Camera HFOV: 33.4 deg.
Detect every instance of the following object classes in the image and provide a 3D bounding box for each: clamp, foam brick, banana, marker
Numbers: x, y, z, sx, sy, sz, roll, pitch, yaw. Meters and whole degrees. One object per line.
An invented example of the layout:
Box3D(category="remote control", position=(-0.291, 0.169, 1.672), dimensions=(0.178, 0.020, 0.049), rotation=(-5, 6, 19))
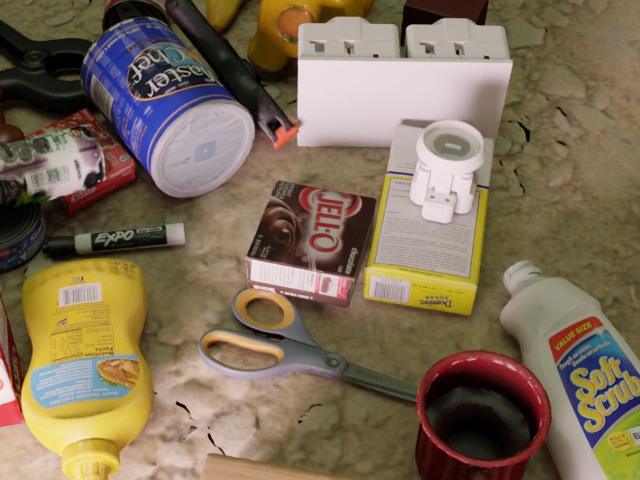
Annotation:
Box3D(category="clamp", position=(-0.280, -0.172, 1.042), dimensions=(0.210, 0.036, 0.164), rotation=(2, 50, -2))
Box3D(category="foam brick", position=(0.126, -0.223, 1.084), dimensions=(0.078, 0.053, 0.051), rotation=(19, 52, 14))
Box3D(category="banana", position=(-0.061, -0.288, 1.143), dimensions=(0.070, 0.037, 0.197), rotation=(37, 59, 26))
Box3D(category="clamp", position=(-0.076, -0.153, 1.010), dimensions=(0.039, 0.120, 0.171), rotation=(-38, 77, 11))
Box3D(category="marker", position=(-0.176, 0.001, 0.913), dimensions=(0.121, 0.020, 0.020), rotation=(-6, 51, -7))

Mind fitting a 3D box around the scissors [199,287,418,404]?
Box3D(category="scissors", position=(0.006, 0.084, 0.851), dimensions=(0.202, 0.016, 0.096), rotation=(6, 50, 3))

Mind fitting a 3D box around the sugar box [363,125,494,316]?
Box3D(category="sugar box", position=(0.096, -0.021, 0.922), dimensions=(0.093, 0.048, 0.176), rotation=(10, 47, 6))

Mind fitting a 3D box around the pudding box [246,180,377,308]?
Box3D(category="pudding box", position=(-0.006, 0.001, 0.895), dimensions=(0.090, 0.039, 0.113), rotation=(10, 42, 7))

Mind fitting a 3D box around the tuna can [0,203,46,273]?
Box3D(category="tuna can", position=(-0.279, -0.013, 0.913), dimensions=(0.086, 0.034, 0.086), rotation=(1, 50, -1))

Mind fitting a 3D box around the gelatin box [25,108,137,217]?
Box3D(category="gelatin box", position=(-0.219, -0.072, 0.965), dimensions=(0.073, 0.030, 0.089), rotation=(-31, 57, -23))

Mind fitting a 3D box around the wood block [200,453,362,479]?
Box3D(category="wood block", position=(0.018, 0.214, 0.696), dimensions=(0.206, 0.091, 0.090), rotation=(9, 50, 6))

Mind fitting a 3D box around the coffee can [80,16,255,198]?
Box3D(category="coffee can", position=(-0.138, -0.120, 0.960), dimensions=(0.102, 0.103, 0.140), rotation=(-28, 56, -22))

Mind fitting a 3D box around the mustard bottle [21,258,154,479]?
Box3D(category="mustard bottle", position=(-0.174, 0.104, 0.802), dimensions=(0.096, 0.058, 0.191), rotation=(-7, 51, -6))

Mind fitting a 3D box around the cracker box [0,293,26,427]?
Box3D(category="cracker box", position=(-0.306, 0.057, 0.737), dimensions=(0.164, 0.214, 0.072), rotation=(-8, 50, -8))

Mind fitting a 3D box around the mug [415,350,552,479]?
Box3D(category="mug", position=(0.111, 0.149, 0.757), dimensions=(0.093, 0.081, 0.117), rotation=(4, 50, 2))

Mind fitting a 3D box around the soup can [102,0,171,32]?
Box3D(category="soup can", position=(-0.184, -0.248, 1.088), dimensions=(0.068, 0.068, 0.102), rotation=(-1, 50, -2))

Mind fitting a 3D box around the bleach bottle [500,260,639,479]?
Box3D(category="bleach bottle", position=(0.197, 0.117, 0.800), dimensions=(0.102, 0.068, 0.251), rotation=(-15, 50, -13))
